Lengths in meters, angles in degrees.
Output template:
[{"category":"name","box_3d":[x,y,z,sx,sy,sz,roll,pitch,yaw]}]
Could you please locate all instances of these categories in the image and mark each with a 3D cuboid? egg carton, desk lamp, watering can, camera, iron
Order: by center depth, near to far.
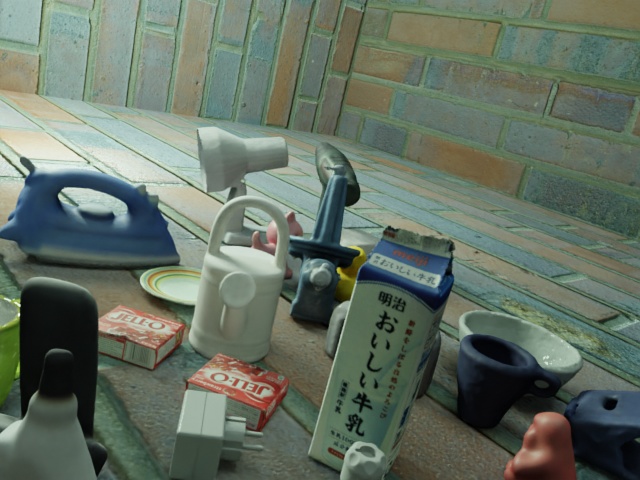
[{"category":"watering can","box_3d":[-0.090,0.044,0.686,0.101,0.194,0.172,5,18,-26]},{"category":"camera","box_3d":[0.101,0.119,0.761,0.142,0.101,0.137,22,18,27]},{"category":"iron","box_3d":[-0.334,-0.041,0.871,0.259,0.141,0.118,7,17,-23]},{"category":"desk lamp","box_3d":[-0.150,-0.103,1.102,0.204,0.213,0.117,7,17,-20]},{"category":"egg carton","box_3d":[0.065,0.024,1.110,0.107,0.069,0.151,27,21,39]}]

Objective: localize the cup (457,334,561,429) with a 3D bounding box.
[{"category":"cup","box_3d":[0.210,0.175,0.670,0.117,0.095,0.092,20,17,21]}]

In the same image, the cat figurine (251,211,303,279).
[{"category":"cat figurine","box_3d":[-0.076,0.004,0.973,0.067,0.118,0.128,23,19,31]}]

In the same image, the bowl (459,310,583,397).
[{"category":"bowl","box_3d":[0.262,0.165,0.784,0.167,0.075,0.167,13,16,-3]}]

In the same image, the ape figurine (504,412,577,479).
[{"category":"ape figurine","box_3d":[0.219,0.210,0.563,0.078,0.092,0.076,3,19,-32]}]

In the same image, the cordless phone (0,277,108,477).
[{"category":"cordless phone","box_3d":[-0.222,0.101,0.402,0.147,0.185,0.094,13,16,-1]}]

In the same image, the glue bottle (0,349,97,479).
[{"category":"glue bottle","box_3d":[-0.163,0.141,0.337,0.078,0.173,0.037,14,16,1]}]

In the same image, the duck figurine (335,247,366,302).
[{"category":"duck figurine","box_3d":[0.054,0.055,0.965,0.078,0.086,0.104,5,18,-28]}]

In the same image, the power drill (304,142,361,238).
[{"category":"power drill","box_3d":[0.013,-0.083,1.177,0.076,0.208,0.229,7,17,-20]}]

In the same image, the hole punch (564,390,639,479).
[{"category":"hole punch","box_3d":[0.339,0.210,0.663,0.100,0.091,0.109,22,18,27]}]

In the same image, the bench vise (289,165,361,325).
[{"category":"bench vise","box_3d":[0.019,0.005,0.864,0.122,0.220,0.207,7,17,-20]}]
